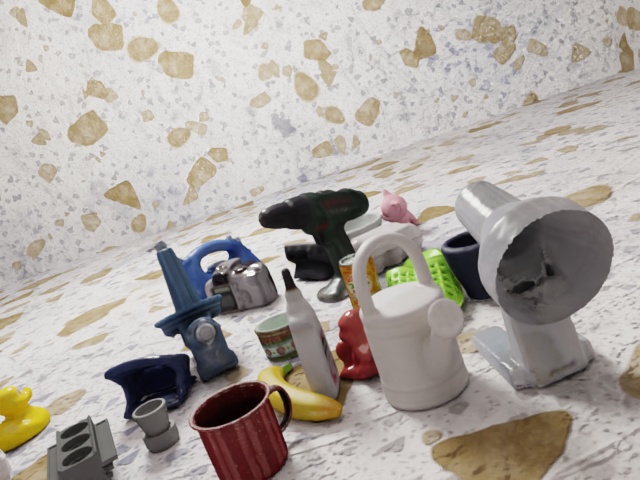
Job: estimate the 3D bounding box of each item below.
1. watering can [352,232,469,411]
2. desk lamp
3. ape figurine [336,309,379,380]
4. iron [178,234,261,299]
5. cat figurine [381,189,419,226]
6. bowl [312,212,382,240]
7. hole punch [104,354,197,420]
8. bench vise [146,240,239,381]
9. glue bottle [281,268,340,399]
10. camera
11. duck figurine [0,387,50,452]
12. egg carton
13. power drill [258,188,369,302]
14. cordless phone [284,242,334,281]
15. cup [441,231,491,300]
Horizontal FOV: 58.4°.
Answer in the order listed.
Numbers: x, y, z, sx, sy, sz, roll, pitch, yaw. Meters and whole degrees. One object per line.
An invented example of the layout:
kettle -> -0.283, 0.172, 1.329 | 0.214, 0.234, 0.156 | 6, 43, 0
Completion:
watering can -> 0.101, 0.084, 0.645 | 0.172, 0.194, 0.101 | -5, 19, 47
desk lamp -> 0.212, 0.045, 0.605 | 0.118, 0.214, 0.203 | -20, 13, -4
ape figurine -> 0.050, 0.133, 0.742 | 0.076, 0.092, 0.077 | -20, 13, -4
iron -> -0.235, 0.059, 1.345 | 0.118, 0.141, 0.259 | -7, 17, 41
cat figurine -> 0.179, -0.070, 1.346 | 0.067, 0.118, 0.128 | -14, 14, 21
bowl -> 0.071, -0.002, 1.313 | 0.167, 0.075, 0.167 | -18, 13, 5
hole punch -> -0.259, 0.207, 0.876 | 0.108, 0.091, 0.101 | -17, 13, 9
bench vise -> -0.205, 0.104, 0.939 | 0.122, 0.220, 0.206 | -29, 16, -37
glue bottle -> -0.017, 0.116, 0.727 | 0.037, 0.173, 0.078 | -18, 13, 3
camera -> -0.160, 0.082, 1.233 | 0.142, 0.101, 0.137 | -13, 14, 24
duck figurine -> -0.496, 0.281, 0.920 | 0.077, 0.086, 0.105 | -12, 15, 27
egg carton -> 0.133, 0.014, 1.171 | 0.150, 0.069, 0.107 | -25, 14, -23
power drill -> 0.010, 0.004, 1.074 | 0.230, 0.208, 0.075 | -27, 16, -33
cordless phone -> -0.022, -0.012, 1.240 | 0.147, 0.185, 0.094 | -6, 18, 44
cup -> 0.248, 0.035, 0.862 | 0.118, 0.095, 0.091 | -23, 14, -19
